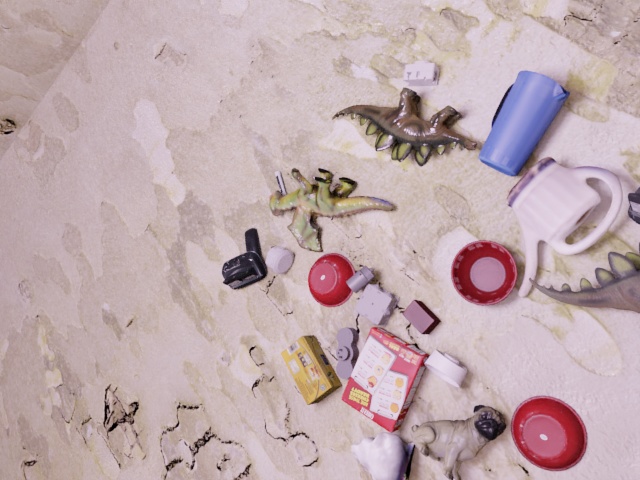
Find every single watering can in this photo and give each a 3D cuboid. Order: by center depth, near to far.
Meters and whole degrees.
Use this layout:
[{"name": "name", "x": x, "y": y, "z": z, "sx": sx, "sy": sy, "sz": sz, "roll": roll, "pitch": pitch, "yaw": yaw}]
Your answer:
[{"name": "watering can", "x": 0.533, "y": -0.047, "z": 1.221, "sx": 0.104, "sy": 0.343, "sz": 0.228, "roll": 8, "pitch": 37, "yaw": -53}]

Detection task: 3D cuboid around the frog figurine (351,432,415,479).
[{"name": "frog figurine", "x": 0.148, "y": 0.548, "z": 1.300, "sx": 0.160, "sy": 0.135, "sz": 0.124, "roll": 10, "pitch": 19, "yaw": 21}]

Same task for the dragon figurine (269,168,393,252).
[{"name": "dragon figurine", "x": 0.005, "y": -0.078, "z": 1.555, "sx": 0.413, "sy": 0.239, "sz": 0.123, "roll": 27, "pitch": 21, "yaw": 27}]
